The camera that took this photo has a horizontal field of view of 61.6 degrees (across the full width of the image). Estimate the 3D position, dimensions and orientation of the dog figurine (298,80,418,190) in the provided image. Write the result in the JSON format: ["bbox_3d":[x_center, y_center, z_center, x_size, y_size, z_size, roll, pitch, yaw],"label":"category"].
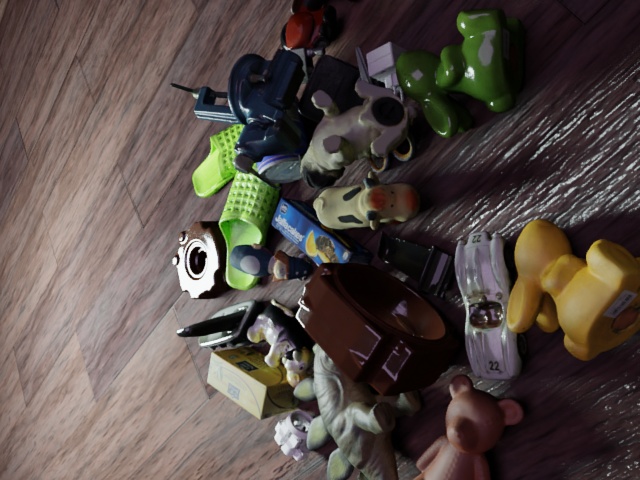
[{"bbox_3d":[0.055,-0.152,0.860,0.190,0.172,0.121,107,164,-73],"label":"dog figurine"}]

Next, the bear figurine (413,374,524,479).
[{"bbox_3d":[0.186,0.292,0.719,0.120,0.132,0.195,26,111,36],"label":"bear figurine"}]

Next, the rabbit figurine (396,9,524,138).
[{"bbox_3d":[0.191,-0.229,0.757,0.170,0.121,0.159,2,107,38],"label":"rabbit figurine"}]

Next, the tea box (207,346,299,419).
[{"bbox_3d":[-0.126,0.267,1.026,0.170,0.098,0.068,18,101,40],"label":"tea box"}]

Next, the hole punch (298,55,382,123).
[{"bbox_3d":[0.039,-0.245,0.923,0.116,0.092,0.142,29,107,6],"label":"hole punch"}]

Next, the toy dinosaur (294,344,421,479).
[{"bbox_3d":[0.063,0.287,0.852,0.198,0.105,0.472,-50,48,38],"label":"toy dinosaur"}]

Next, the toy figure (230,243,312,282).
[{"bbox_3d":[-0.093,0.046,1.009,0.155,0.058,0.064,11,140,19],"label":"toy figure"}]

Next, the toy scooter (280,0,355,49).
[{"bbox_3d":[0.002,-0.409,0.964,0.135,0.075,0.183,19,96,41],"label":"toy scooter"}]

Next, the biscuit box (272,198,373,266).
[{"bbox_3d":[-0.002,-0.003,0.950,0.203,0.063,0.059,38,111,37],"label":"biscuit box"}]

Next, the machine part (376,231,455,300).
[{"bbox_3d":[0.146,0.034,0.830,0.139,0.039,0.084,31,114,38],"label":"machine part"}]

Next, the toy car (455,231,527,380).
[{"bbox_3d":[0.231,0.088,0.734,0.074,0.056,0.201,-13,79,42],"label":"toy car"}]

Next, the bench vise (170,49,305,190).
[{"bbox_3d":[-0.131,-0.217,0.905,0.241,0.128,0.223,14,88,31],"label":"bench vise"}]

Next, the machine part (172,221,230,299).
[{"bbox_3d":[-0.255,0.045,1.185,0.180,0.056,0.179,-2,87,42],"label":"machine part"}]

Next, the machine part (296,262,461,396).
[{"bbox_3d":[0.084,0.117,0.769,0.202,0.201,0.087,45,114,35],"label":"machine part"}]

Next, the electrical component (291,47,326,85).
[{"bbox_3d":[-0.040,-0.300,0.952,0.102,0.045,0.078,9,116,27],"label":"electrical component"}]

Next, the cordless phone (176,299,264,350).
[{"bbox_3d":[-0.215,0.177,1.054,0.147,0.184,0.088,-20,79,40],"label":"cordless phone"}]

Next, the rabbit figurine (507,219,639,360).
[{"bbox_3d":[0.302,0.050,0.654,0.173,0.122,0.162,58,134,45],"label":"rabbit figurine"}]

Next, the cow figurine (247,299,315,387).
[{"bbox_3d":[-0.056,0.189,0.989,0.168,0.068,0.098,44,110,34],"label":"cow figurine"}]

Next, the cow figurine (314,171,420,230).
[{"bbox_3d":[0.071,-0.057,0.843,0.195,0.127,0.085,-2,90,45],"label":"cow figurine"}]
